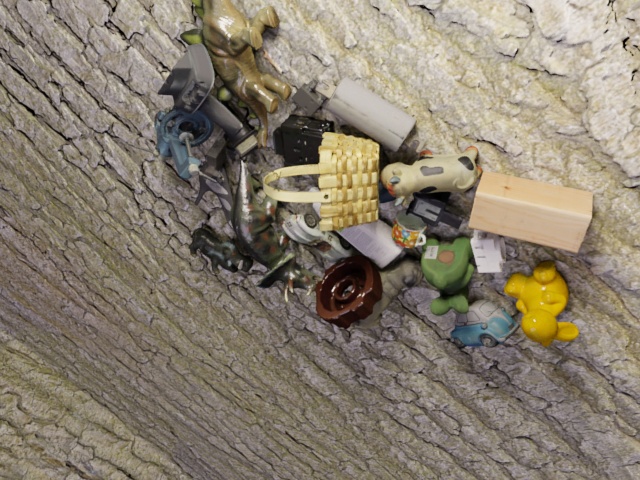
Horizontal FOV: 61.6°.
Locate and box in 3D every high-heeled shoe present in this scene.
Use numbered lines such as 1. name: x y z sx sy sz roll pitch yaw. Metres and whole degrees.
1. high-heeled shoe: -0.207 -0.103 1.384 0.248 0.086 0.145 29 106 -20

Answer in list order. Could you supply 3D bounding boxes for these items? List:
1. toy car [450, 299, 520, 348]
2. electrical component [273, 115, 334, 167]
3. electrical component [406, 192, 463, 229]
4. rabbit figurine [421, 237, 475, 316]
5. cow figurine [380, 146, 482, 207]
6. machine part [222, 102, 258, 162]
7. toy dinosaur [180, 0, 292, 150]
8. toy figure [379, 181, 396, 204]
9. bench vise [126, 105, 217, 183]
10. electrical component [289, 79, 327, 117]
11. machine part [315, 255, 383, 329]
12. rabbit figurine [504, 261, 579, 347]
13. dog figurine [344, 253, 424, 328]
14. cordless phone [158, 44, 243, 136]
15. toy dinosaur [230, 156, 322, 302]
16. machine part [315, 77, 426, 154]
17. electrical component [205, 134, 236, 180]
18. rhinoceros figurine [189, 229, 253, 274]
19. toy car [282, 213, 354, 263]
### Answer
1. toy car: 0.381 0.193 1.278 0.162 0.109 0.103 -16 95 50
2. electrical component: -0.037 -0.211 1.190 0.134 0.058 0.114 12 129 20
3. electrical component: 0.252 -0.070 1.155 0.119 0.048 0.074 20 133 12
4. rabbit figurine: 0.303 0.097 1.213 0.121 0.159 0.170 -9 137 22
5. cow figurine: 0.216 -0.125 1.075 0.195 0.127 0.085 0 123 25
6. machine part: -0.194 -0.257 1.238 0.084 0.039 0.139 -38 99 17
7. toy dinosaur: -0.184 -0.403 1.082 0.199 0.105 0.470 7 124 28
8. toy figure: 0.095 -0.112 1.200 0.155 0.058 0.064 3 116 27
9. bench vise: -0.318 -0.222 1.221 0.128 0.241 0.223 16 132 -45
10. electrical component: -0.024 -0.294 1.138 0.063 0.021 0.094 43 133 -11
11. machine part: 0.068 0.122 1.277 0.179 0.179 0.056 -15 137 36
12. rabbit figurine: 0.467 0.157 1.141 0.122 0.173 0.162 -23 109 35
13. dog figurine: 0.155 0.127 1.291 0.121 0.172 0.190 35 142 -14
14. cordless phone: -0.225 -0.294 1.107 0.184 0.089 0.147 39 147 -18
15. toy dinosaur: -0.146 -0.026 1.308 0.131 0.192 0.404 -17 118 35
16. machine part: 0.103 -0.249 1.069 0.243 0.079 0.079 31 135 2
17. electrical component: -0.237 -0.194 1.287 0.045 0.102 0.078 23 144 5
18. rhinoceros figurine: -0.276 0.033 1.517 0.190 0.073 0.112 31 124 5
19. toy car: -0.003 -0.004 1.307 0.201 0.056 0.073 30 147 -31
